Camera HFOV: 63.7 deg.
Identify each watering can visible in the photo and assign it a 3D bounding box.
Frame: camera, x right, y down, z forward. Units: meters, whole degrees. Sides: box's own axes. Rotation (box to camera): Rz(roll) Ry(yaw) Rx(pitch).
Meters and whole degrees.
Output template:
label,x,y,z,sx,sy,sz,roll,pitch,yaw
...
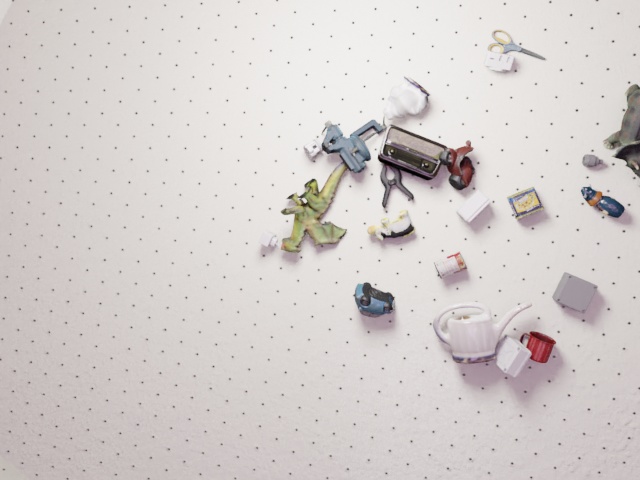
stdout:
label,x,y,z,sx,sy,sz,roll,pitch,yaw
watering can,0.584,0.328,1.840,0.347,0.224,0.104,-7,4,15

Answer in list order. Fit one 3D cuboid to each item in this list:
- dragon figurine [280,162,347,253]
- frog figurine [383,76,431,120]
label,x,y,z,sx,sy,sz,roll,pitch,yaw
dragon figurine,0.006,-0.097,1.932,0.410,0.240,0.123,-35,16,3
frog figurine,0.303,-0.488,1.834,0.137,0.157,0.125,35,23,-10
